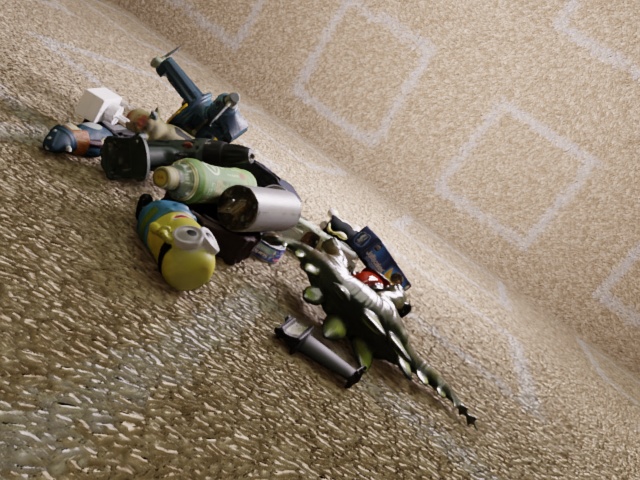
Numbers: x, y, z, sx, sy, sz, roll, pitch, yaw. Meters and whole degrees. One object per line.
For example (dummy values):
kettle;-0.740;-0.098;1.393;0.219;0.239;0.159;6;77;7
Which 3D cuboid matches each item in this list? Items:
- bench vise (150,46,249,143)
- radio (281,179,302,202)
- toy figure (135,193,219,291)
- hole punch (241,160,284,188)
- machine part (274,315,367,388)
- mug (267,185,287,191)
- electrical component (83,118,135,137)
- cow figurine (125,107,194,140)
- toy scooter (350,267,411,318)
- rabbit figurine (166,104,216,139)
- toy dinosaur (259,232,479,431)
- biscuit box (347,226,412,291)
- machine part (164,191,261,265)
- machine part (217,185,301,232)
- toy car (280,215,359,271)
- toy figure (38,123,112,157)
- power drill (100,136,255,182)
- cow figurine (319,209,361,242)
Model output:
bench vise;-0.275;-0.304;1.170;0.240;0.129;0.224;52;-29;-12
radio;-0.164;-0.140;1.303;0.229;0.073;0.131;30;14;-25
toy figure;-0.201;0.000;0.745;0.082;0.089;0.180;-15;33;-34
hole punch;-0.155;-0.118;1.178;0.142;0.115;0.092;35;6;2
machine part;-0.001;0.158;0.763;0.139;0.039;0.084;34;6;6
mug;-0.124;-0.056;1.077;0.109;0.107;0.080;-21;93;-34
electrical component;-0.398;-0.201;1.028;0.075;0.047;0.119;35;16;0
cow figurine;-0.310;-0.202;1.111;0.195;0.085;0.127;31;-6;-18
toy scooter;0.101;0.098;1.111;0.183;0.075;0.135;23;18;-49
rabbit figurine;-0.293;-0.267;1.356;0.173;0.122;0.162;49;0;-26
toy dinosaur;0.084;0.138;0.904;0.471;0.105;0.198;37;20;-5
biscuit box;0.138;0.056;1.224;0.202;0.059;0.063;50;0;-42
machine part;-0.188;-0.029;0.916;0.179;0.056;0.179;31;14;-9
machine part;-0.099;-0.051;0.912;0.079;0.079;0.243;39;16;16
toy car;-0.012;0.011;1.142;0.202;0.073;0.056;33;11;-5
toy figure;-0.401;-0.166;0.888;0.154;0.064;0.057;-39;112;-77
power drill;-0.259;-0.149;0.946;0.232;0.085;0.207;5;17;26
cow figurine;0.080;-0.004;1.395;0.167;0.068;0.098;36;9;-17
